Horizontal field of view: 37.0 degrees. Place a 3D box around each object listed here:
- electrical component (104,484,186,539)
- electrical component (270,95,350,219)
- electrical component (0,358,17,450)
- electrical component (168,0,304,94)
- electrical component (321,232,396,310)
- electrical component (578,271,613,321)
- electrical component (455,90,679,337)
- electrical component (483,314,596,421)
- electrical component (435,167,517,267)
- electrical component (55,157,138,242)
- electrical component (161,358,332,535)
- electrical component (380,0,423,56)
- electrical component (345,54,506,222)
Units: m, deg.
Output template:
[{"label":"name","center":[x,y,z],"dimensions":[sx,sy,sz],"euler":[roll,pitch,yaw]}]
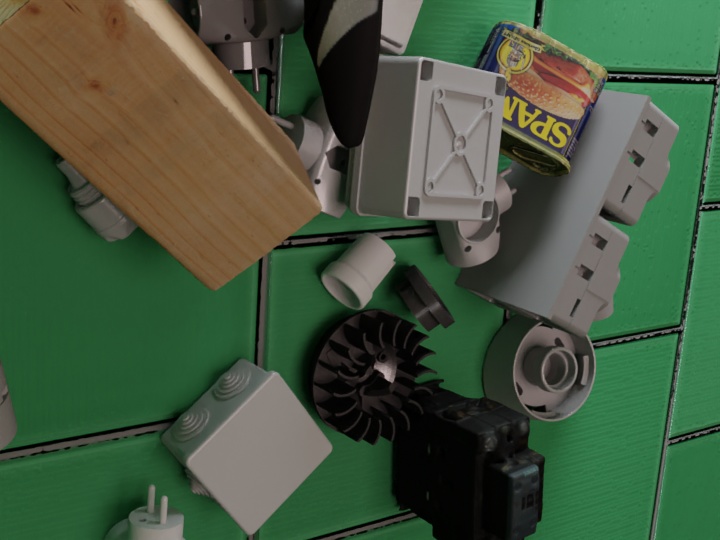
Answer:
[{"label":"electrical component","center":[-0.139,0.185,0.725],"dimensions":[0.043,0.077,0.079],"euler":[-4,105,-36]},{"label":"electrical component","center":[-0.035,-0.084,0.745],"dimensions":[0.079,0.043,0.077],"euler":[19,92,-39]},{"label":"electrical component","center":[-0.234,0.082,0.638],"dimensions":[0.055,0.055,0.047],"euler":[-25,121,-29]},{"label":"electrical component","center":[-0.077,-0.152,0.693],"dimensions":[0.077,0.043,0.079],"euler":[-15,113,-33]},{"label":"electrical component","center":[0.000,0.000,0.800],"dimensions":[0.046,0.040,0.040],"euler":[-49,127,-22]},{"label":"electrical component","center":[0.186,0.008,0.940],"dimensions":[0.079,0.043,0.077],"euler":[-21,115,-31]},{"label":"electrical component","center":[0.170,-0.050,0.870],"dimensions":[0.060,0.105,0.186],"euler":[27,86,-39]},{"label":"electrical component","center":[0.156,0.085,0.943],"dimensions":[0.099,0.064,0.099],"euler":[-1,93,-28]},{"label":"electrical component","center":[0.093,-0.054,0.850],"dimensions":[0.079,0.044,0.077],"euler":[-32,120,-24]},{"label":"electrical component","center":[-0.163,-0.048,0.665],"dimensions":[0.035,0.035,0.061],"euler":[-49,124,-15]},{"label":"electrical component","center":[-0.081,0.124,0.768],"dimensions":[0.100,0.048,0.099],"euler":[-45,125,-18]},{"label":"electrical component","center":[-0.007,-0.190,0.723],"dimensions":[0.096,0.061,0.061],"euler":[19,92,-39]},{"label":"electrical component","center":[0.047,-0.089,0.748],"dimensions":[0.109,0.056,0.108],"euler":[-2,99,-50]}]
